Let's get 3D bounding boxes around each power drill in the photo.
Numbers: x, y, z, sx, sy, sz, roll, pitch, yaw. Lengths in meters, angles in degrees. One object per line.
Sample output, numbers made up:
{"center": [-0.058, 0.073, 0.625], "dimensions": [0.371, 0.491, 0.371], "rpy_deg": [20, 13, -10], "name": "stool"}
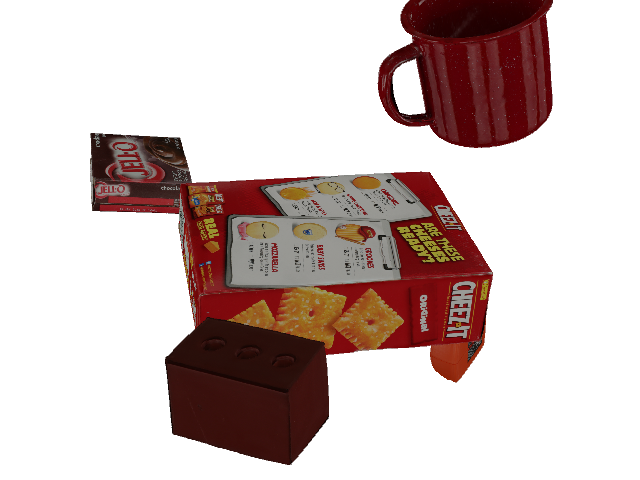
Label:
{"center": [0.066, 0.093, 1.112], "dimensions": [0.188, 0.057, 0.184], "rpy_deg": [11, 28, 25], "name": "power drill"}

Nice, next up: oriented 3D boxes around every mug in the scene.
{"center": [0.092, -0.108, 0.670], "dimensions": [0.117, 0.081, 0.093], "rpy_deg": [-23, 37, -11], "name": "mug"}

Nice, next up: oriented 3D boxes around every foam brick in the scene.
{"center": [-0.040, 0.084, 0.601], "dimensions": [0.078, 0.051, 0.052], "rpy_deg": [10, 27, 21], "name": "foam brick"}

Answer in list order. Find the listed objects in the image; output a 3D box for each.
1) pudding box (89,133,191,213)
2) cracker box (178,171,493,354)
{"center": [-0.174, -0.065, 1.017], "dimensions": [0.090, 0.039, 0.113], "rpy_deg": [2, 25, -15], "name": "pudding box"}
{"center": [0.003, 0.017, 0.827], "dimensions": [0.213, 0.072, 0.164], "rpy_deg": [-3, 32, -11], "name": "cracker box"}
